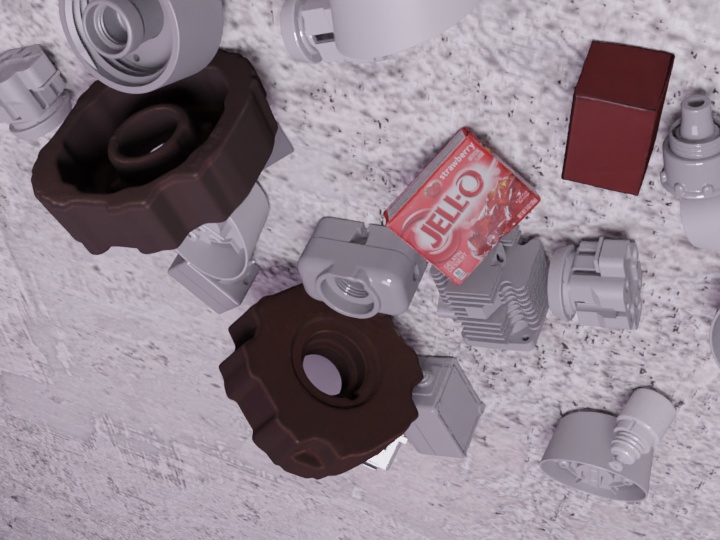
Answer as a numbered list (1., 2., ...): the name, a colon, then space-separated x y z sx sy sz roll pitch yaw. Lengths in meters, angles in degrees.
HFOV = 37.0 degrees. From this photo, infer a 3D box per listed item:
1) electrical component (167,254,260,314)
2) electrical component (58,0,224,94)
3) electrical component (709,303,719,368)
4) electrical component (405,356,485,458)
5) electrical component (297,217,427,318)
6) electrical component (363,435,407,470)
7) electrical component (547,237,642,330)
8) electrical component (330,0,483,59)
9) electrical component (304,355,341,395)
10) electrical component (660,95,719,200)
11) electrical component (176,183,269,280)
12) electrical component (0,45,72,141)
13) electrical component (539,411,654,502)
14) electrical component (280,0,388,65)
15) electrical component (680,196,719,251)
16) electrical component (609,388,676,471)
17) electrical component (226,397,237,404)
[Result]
1. electrical component: -0.123 -0.004 0.978 0.066 0.047 0.077 41 143 -21
2. electrical component: -0.155 -0.173 0.733 0.108 0.060 0.108 14 124 22
3. electrical component: 0.296 0.039 0.743 0.099 0.064 0.099 18 145 13
4. electrical component: 0.066 0.124 1.013 0.061 0.061 0.096 0 138 34
5. electrical component: 0.000 0.000 0.892 0.095 0.059 0.053 11 143 22
6. electrical component: -0.012 0.148 1.083 0.121 0.063 0.078 25 -173 1
7. electrical component: 0.173 0.010 0.794 0.057 0.058 0.078 3 140 26
8. electrical component: 0.027 -0.168 0.617 0.099 0.099 0.064 8 135 25
9. electrical component: -0.056 0.086 1.011 0.100 0.099 0.048 38 172 -14
10. electrical component: 0.209 -0.078 0.665 0.048 0.048 0.062 7 135 27
11. electrical component: -0.127 -0.046 0.910 0.099 0.064 0.099 18 145 13
12. electrical component: -0.274 -0.144 0.884 0.078 0.058 0.057 -1 135 34
13. electrical component: 0.217 0.176 0.979 0.099 0.064 0.099 18 145 13
14. electrical component: -0.018 -0.161 0.702 0.055 0.048 0.066 -3 137 26
15. electrical component: 0.259 -0.029 0.695 0.077 0.044 0.079 -8 134 40
16. electrical component: 0.235 0.136 0.908 0.040 0.078 0.040 32 155 17
17. electrical component: -0.095 0.109 1.085 0.051 0.080 0.080 29 146 5
